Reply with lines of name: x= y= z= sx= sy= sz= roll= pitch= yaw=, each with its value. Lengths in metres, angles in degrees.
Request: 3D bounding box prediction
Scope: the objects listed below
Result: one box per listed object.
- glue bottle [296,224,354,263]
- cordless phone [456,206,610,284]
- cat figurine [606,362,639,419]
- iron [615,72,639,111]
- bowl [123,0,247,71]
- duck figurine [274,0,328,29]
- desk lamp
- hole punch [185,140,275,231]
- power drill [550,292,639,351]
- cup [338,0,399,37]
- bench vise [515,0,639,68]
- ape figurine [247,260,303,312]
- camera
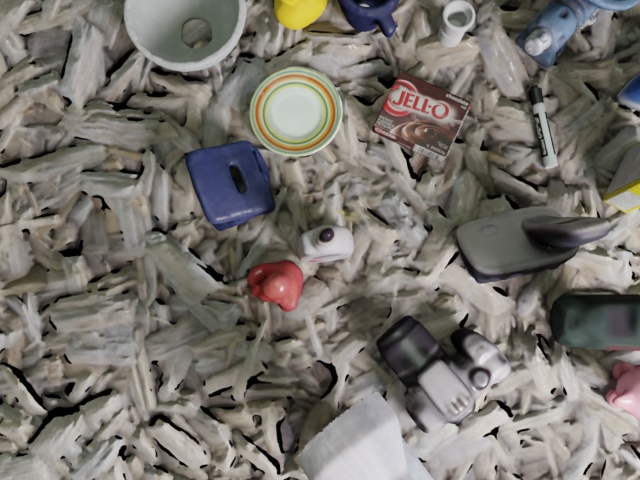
glue bottle: x=0.007 y=0.003 z=0.718 sx=0.078 sy=0.173 sz=0.037 roll=-11 pitch=83 yaw=-1
cordless phone: x=0.259 y=-0.002 z=0.713 sx=0.147 sy=0.185 sz=0.094 roll=-16 pitch=83 yaw=-2
cat figurine: x=0.424 y=0.199 z=0.724 sx=0.127 sy=0.118 sz=0.067 roll=18 pitch=83 yaw=2
iron: x=0.552 y=-0.237 z=0.764 sx=0.258 sy=0.141 sz=0.119 roll=-13 pitch=83 yaw=-2
bowl: x=-0.182 y=-0.306 z=0.804 sx=0.167 sy=0.075 sz=0.167 roll=0 pitch=83 yaw=0
duck figurine: x=-0.027 y=-0.361 z=0.805 sx=0.077 sy=0.086 sz=0.104 roll=29 pitch=84 yaw=3
desk lamp: x=0.072 y=0.276 z=0.665 sx=0.118 sy=0.213 sz=0.203 roll=-39 pitch=85 yaw=-4
hole punch: x=-0.118 y=-0.078 z=0.769 sx=0.101 sy=0.091 sz=0.108 roll=-21 pitch=84 yaw=-2
power drill: x=0.380 y=0.097 z=0.690 sx=0.229 sy=0.208 sz=0.076 roll=-1 pitch=83 yaw=0
cup: x=0.072 y=-0.322 z=0.796 sx=0.091 sy=0.095 sz=0.118 roll=-25 pitch=84 yaw=-3
bench vise: x=0.358 y=-0.324 z=0.735 sx=0.121 sy=0.220 sz=0.207 roll=25 pitch=84 yaw=3
ape figurine: x=-0.056 y=0.060 z=0.752 sx=0.076 sy=0.092 sz=0.078 roll=-32 pitch=84 yaw=-4
camera: x=0.150 y=0.156 z=0.737 sx=0.143 sy=0.101 sz=0.137 roll=-39 pitch=85 yaw=-4
